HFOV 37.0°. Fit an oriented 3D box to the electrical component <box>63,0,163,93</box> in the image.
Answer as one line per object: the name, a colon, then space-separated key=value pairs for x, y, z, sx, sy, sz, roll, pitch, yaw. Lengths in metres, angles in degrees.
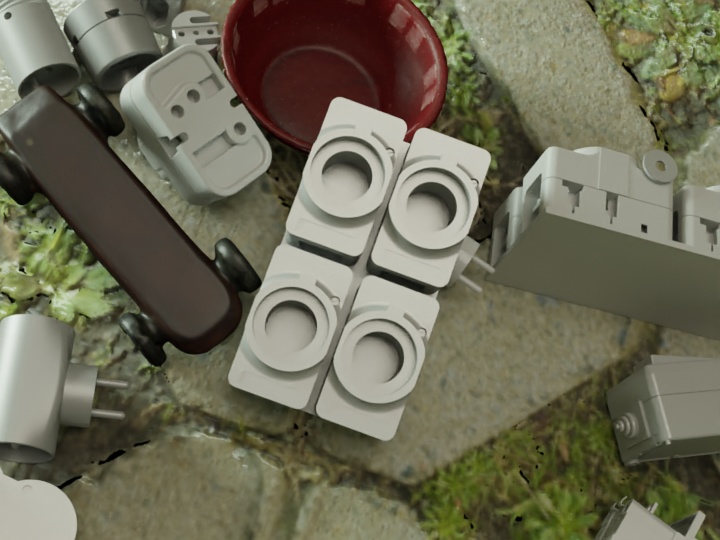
electrical component: x=-0.166 y=-0.154 z=0.730 sx=0.055 sy=0.055 sz=0.047 roll=-23 pitch=78 yaw=-24

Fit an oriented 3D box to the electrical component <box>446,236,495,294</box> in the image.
electrical component: x=0.055 y=-0.014 z=0.735 sx=0.079 sy=0.043 sz=0.077 roll=35 pitch=62 yaw=2

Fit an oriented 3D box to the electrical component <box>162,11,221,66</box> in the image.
electrical component: x=-0.117 y=-0.152 z=0.748 sx=0.040 sy=0.046 sz=0.040 roll=6 pitch=65 yaw=-13

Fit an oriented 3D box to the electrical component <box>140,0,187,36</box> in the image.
electrical component: x=-0.152 y=-0.218 z=0.767 sx=0.066 sy=0.047 sz=0.076 roll=16 pitch=62 yaw=-9

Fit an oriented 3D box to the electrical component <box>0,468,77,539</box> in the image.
electrical component: x=-0.218 y=0.119 z=0.577 sx=0.138 sy=0.073 sz=0.052 roll=27 pitch=61 yaw=-3

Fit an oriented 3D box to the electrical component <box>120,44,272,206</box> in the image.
electrical component: x=-0.110 y=-0.092 z=0.705 sx=0.054 sy=0.059 sz=0.095 roll=-40 pitch=104 yaw=-27

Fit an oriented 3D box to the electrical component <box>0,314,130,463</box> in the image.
electrical component: x=-0.176 y=0.072 z=0.627 sx=0.079 sy=0.044 sz=0.077 roll=9 pitch=64 yaw=-12

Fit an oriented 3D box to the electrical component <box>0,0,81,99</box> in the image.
electrical component: x=-0.223 y=-0.157 z=0.721 sx=0.043 sy=0.043 sz=0.081 roll=-21 pitch=73 yaw=-24

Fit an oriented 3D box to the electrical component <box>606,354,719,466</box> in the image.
electrical component: x=0.212 y=0.092 z=0.721 sx=0.096 sy=0.061 sz=0.061 roll=-3 pitch=67 yaw=-17

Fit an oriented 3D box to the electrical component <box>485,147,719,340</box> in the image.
electrical component: x=0.195 y=-0.018 z=0.743 sx=0.186 sy=0.105 sz=0.060 roll=14 pitch=63 yaw=-10

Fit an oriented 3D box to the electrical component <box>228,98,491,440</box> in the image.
electrical component: x=0.000 y=0.000 z=0.664 sx=0.105 sy=0.060 sz=0.186 roll=20 pitch=82 yaw=-1

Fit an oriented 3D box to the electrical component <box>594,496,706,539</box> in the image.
electrical component: x=0.180 y=0.182 z=0.682 sx=0.064 sy=0.042 sz=0.081 roll=36 pitch=61 yaw=6
